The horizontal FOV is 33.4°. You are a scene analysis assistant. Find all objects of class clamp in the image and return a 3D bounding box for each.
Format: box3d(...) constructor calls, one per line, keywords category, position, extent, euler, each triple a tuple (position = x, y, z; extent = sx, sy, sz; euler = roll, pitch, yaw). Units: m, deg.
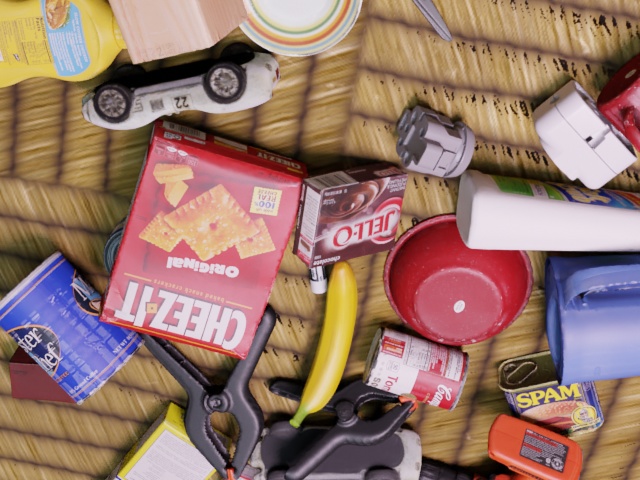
box3d(category="clamp", position=(-0.107, 0.174, 1.221), extent=(0.165, 0.036, 0.210), euler=(-14, 99, 14))
box3d(category="clamp", position=(0.023, 0.194, 1.218), extent=(0.171, 0.120, 0.039), euler=(-21, 159, -2))

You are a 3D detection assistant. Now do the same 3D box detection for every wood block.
box3d(category="wood block", position=(-0.151, -0.277, 0.965), extent=(0.090, 0.090, 0.206), euler=(-7, 115, 26))

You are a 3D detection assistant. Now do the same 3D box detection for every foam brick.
box3d(category="foam brick", position=(-0.318, 0.153, 1.250), extent=(0.078, 0.051, 0.053), euler=(5, 117, 4))

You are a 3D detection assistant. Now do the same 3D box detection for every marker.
box3d(category="marker", position=(-0.007, 0.001, 1.146), extent=(0.020, 0.020, 0.121), euler=(-3, 117, 9))

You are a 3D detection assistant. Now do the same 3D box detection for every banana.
box3d(category="banana", position=(0.013, 0.111, 1.174), extent=(0.037, 0.069, 0.198), euler=(17, 106, 12))

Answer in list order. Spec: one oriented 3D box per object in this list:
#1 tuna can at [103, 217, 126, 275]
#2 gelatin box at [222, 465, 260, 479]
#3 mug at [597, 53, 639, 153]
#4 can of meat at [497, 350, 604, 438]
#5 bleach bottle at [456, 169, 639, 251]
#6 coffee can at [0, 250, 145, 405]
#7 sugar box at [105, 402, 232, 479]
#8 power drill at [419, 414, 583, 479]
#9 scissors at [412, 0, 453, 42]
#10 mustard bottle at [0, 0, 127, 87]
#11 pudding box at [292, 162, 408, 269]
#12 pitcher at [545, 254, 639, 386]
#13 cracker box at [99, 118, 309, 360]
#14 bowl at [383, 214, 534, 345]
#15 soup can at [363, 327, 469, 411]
box3d(category="tuna can", position=(-0.193, 0.016, 1.170), extent=(0.086, 0.033, 0.086), euler=(3, 118, 6))
box3d(category="gelatin box", position=(-0.083, 0.319, 1.319), extent=(0.089, 0.030, 0.073), euler=(22, 117, -4))
box3d(category="mug", position=(0.309, -0.119, 0.989), extent=(0.081, 0.117, 0.093), euler=(42, 140, -9))
box3d(category="can of meat", position=(0.257, 0.173, 1.182), extent=(0.102, 0.057, 0.084), euler=(-14, 118, 15))
box3d(category="bleach bottle", position=(0.268, -0.023, 1.063), extent=(0.251, 0.102, 0.068), euler=(4, 109, -2))
box3d(category="coffee can", position=(-0.277, 0.096, 1.174), extent=(0.103, 0.102, 0.140), euler=(-40, 98, 24))
box3d(category="sugar box", position=(-0.194, 0.286, 1.308), extent=(0.093, 0.048, 0.176), euler=(35, 120, -12))
box3d(category="power drill", position=(0.201, 0.267, 1.206), extent=(0.184, 0.057, 0.188), euler=(20, 145, 3))
box3d(category="scissors", position=(0.049, -0.256, 0.989), extent=(0.096, 0.016, 0.201), euler=(-27, 113, -6))
box3d(category="mustard bottle", position=(-0.257, -0.203, 1.048), extent=(0.192, 0.058, 0.096), euler=(-3, 116, 9))
box3d(category="pudding box", position=(0.031, -0.026, 1.083), extent=(0.113, 0.039, 0.090), euler=(-11, 124, -32))
box3d(category="pitcher", position=(0.350, 0.069, 1.069), extent=(0.243, 0.149, 0.145), euler=(-6, 107, 7))
box3d(category="cracker box", position=(-0.122, 0.002, 1.104), extent=(0.164, 0.072, 0.214), euler=(16, 109, -11))
box3d(category="bowl", position=(0.147, 0.055, 1.134), extent=(0.162, 0.055, 0.162), euler=(3, 119, 6))
box3d(category="soup can", position=(0.105, 0.141, 1.177), extent=(0.102, 0.068, 0.069), euler=(18, 119, -2))
